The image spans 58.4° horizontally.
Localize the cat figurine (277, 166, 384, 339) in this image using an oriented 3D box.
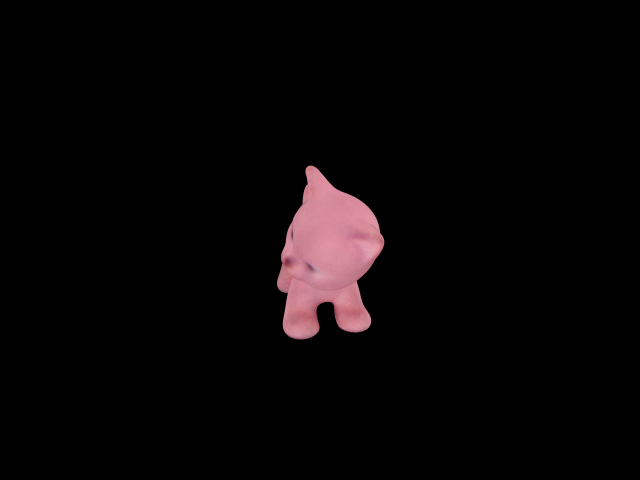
[{"bbox_3d":[0.004,0.001,0.400,0.067,0.118,0.127,-4,24,-9],"label":"cat figurine"}]
